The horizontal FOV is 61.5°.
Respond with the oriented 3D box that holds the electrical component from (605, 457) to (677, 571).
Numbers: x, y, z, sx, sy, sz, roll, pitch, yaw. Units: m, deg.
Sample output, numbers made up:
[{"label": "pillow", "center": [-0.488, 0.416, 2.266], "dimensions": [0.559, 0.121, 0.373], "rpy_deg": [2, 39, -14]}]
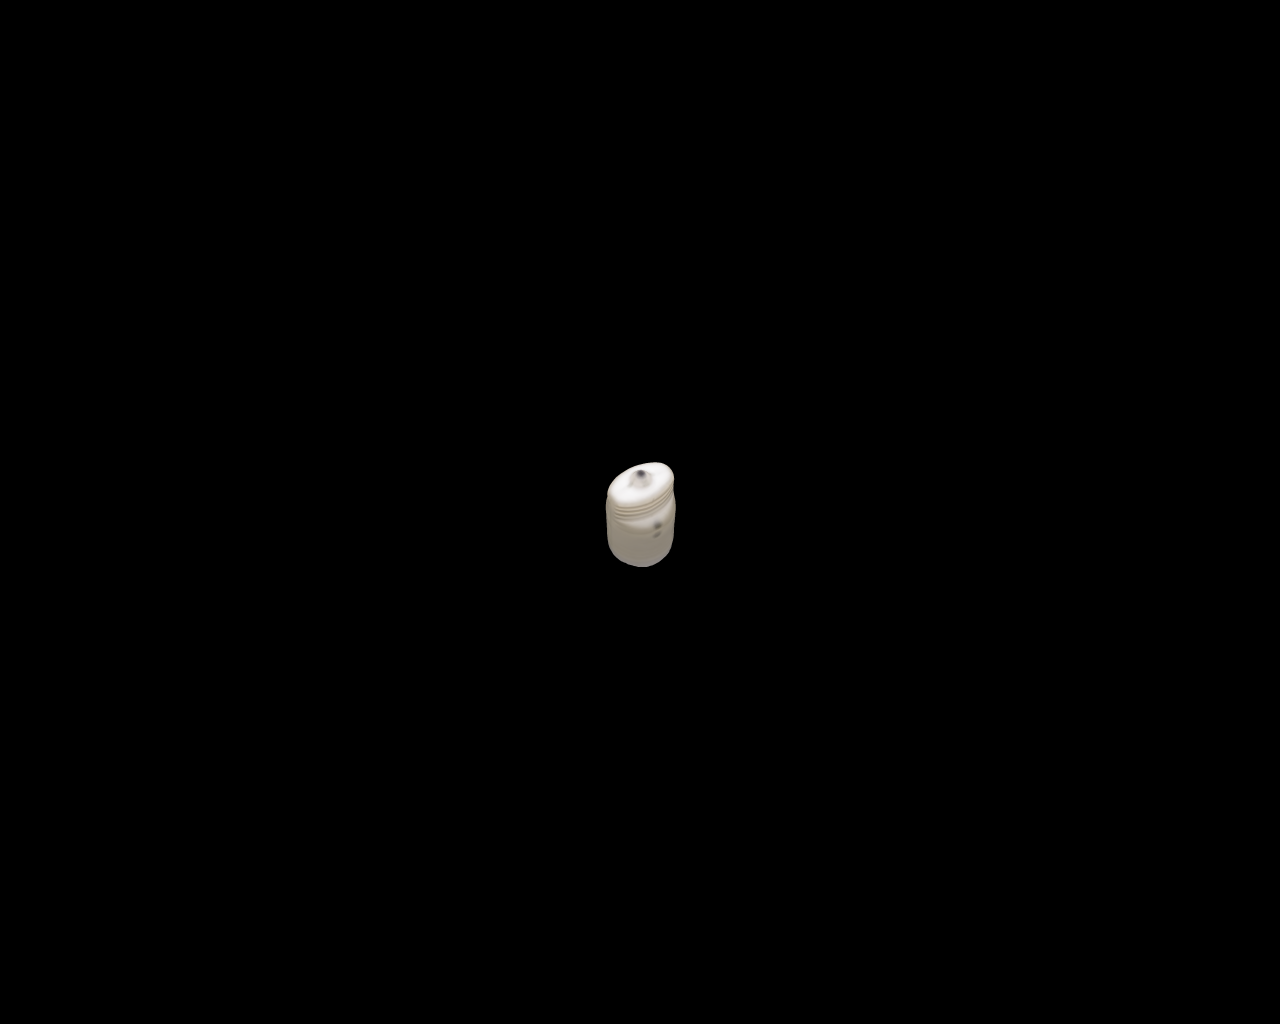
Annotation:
[{"label": "electrical component", "center": [0.001, -0.003, 0.650], "dimensions": [0.043, 0.043, 0.080], "rpy_deg": [0, -32, 0]}]
